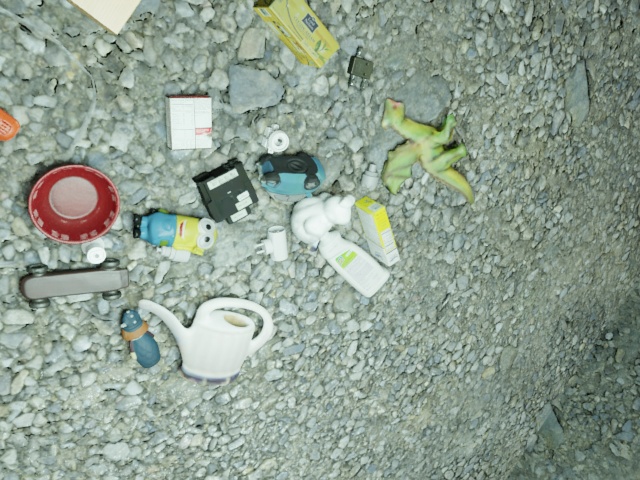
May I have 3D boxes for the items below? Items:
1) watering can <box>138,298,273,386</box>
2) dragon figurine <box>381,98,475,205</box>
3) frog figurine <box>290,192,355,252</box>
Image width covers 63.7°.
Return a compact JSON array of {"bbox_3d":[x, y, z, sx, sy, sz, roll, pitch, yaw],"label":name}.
[{"bbox_3d":[-0.277,0.234,1.221,0.347,0.105,0.222,10,105,-33],"label":"watering can"},{"bbox_3d":[0.276,-0.208,1.392,0.243,0.124,0.403,-26,120,1],"label":"dragon figurine"},{"bbox_3d":[0.004,-0.062,1.231,0.122,0.157,0.140,40,51,-7],"label":"frog figurine"}]
